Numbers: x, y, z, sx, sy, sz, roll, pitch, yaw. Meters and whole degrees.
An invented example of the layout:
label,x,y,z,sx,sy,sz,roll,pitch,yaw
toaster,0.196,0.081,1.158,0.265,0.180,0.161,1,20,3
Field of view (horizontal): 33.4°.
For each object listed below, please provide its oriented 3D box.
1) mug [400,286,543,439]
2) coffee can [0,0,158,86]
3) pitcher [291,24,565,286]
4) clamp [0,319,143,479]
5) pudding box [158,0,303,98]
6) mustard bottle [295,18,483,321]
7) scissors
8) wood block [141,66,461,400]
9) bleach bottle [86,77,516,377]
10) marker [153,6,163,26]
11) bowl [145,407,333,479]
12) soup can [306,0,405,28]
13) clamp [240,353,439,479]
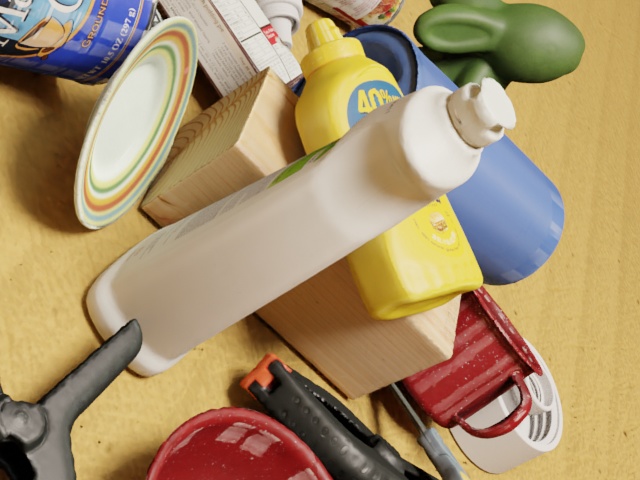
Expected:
label,x,y,z,sx,sy,sz,roll,pitch,yaw
mug,0.107,0.092,0.770,0.093,0.081,0.117,39,17,-53
coffee can,-0.173,-0.147,0.581,0.140,0.103,0.103,6,63,-51
pitcher,0.085,-0.060,0.849,0.242,0.145,0.149,31,57,-42
clamp,-0.141,0.089,0.513,0.120,0.039,0.171,14,56,-28
pudding box,-0.065,-0.147,0.765,0.113,0.039,0.090,55,22,-7
mustard bottle,0.033,-0.049,0.657,0.096,0.058,0.191,-7,71,-52
scissors,0.088,0.153,0.718,0.096,0.016,0.202,51,3,-31
wood block,-0.005,0.001,0.709,0.206,0.091,0.090,45,37,-23
bleach bottle,-0.010,-0.012,0.567,0.068,0.251,0.102,54,35,-11
marker,-0.132,-0.183,0.734,0.020,0.020,0.121,-17,81,-55
bowl,-0.049,0.173,0.563,0.161,0.055,0.162,31,45,-37
soup can,0.018,-0.228,0.916,0.102,0.069,0.068,20,52,-44
clamp,0.036,0.146,0.680,0.210,0.036,0.164,42,3,-6
